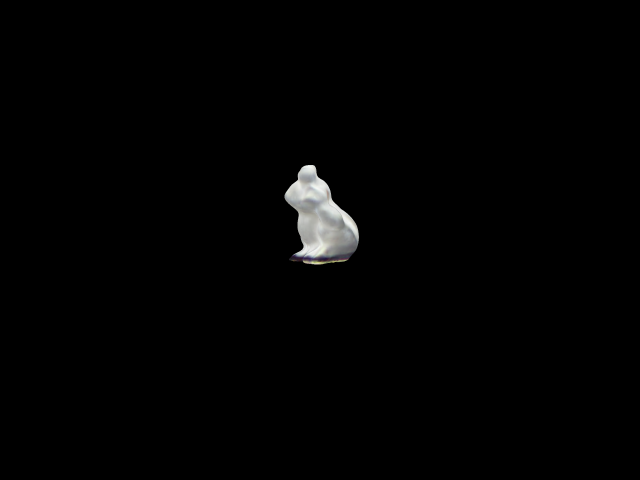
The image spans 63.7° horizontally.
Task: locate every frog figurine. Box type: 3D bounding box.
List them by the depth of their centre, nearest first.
[{"bbox_3d":[0.003,-0.043,0.850,0.123,0.159,0.137,0,1,-4],"label":"frog figurine"}]
